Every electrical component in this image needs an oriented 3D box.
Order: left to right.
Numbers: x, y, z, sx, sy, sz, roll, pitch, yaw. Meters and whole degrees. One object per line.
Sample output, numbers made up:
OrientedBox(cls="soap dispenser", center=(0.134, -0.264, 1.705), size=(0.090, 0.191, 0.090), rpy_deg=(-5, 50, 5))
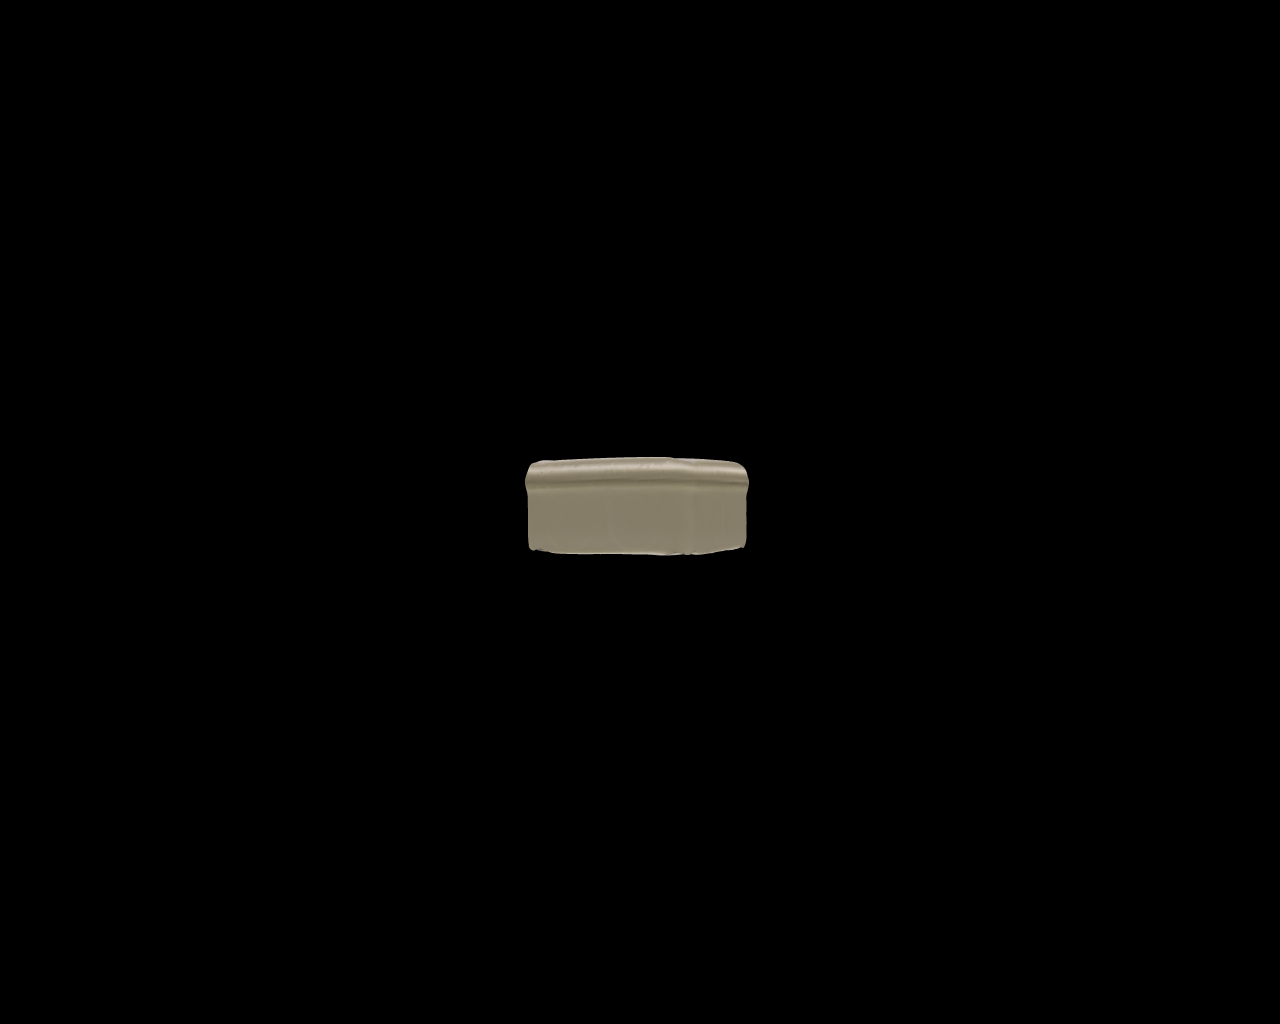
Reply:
OrientedBox(cls="electrical component", center=(0.001, -0.003, 0.650), size=(0.109, 0.056, 0.109), rpy_deg=(0, 0, 24))
